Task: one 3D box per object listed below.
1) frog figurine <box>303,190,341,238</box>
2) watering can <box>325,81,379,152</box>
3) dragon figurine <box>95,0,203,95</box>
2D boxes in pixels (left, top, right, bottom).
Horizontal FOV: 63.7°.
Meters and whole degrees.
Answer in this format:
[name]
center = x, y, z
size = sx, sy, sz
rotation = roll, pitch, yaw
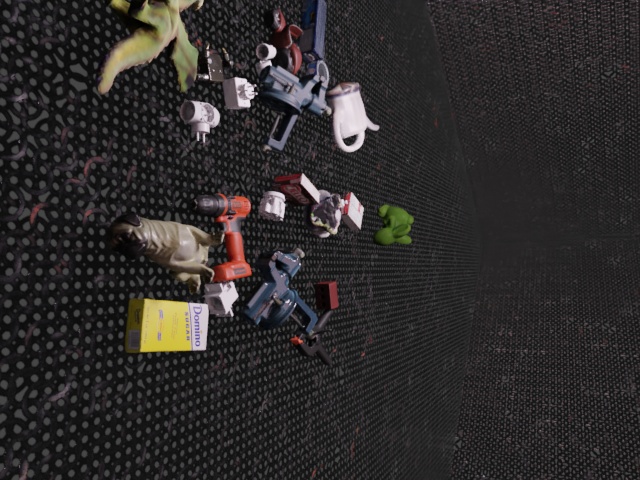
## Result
[frog figurine]
center = 0.005, -0.076, 1.515
size = 0.159, 0.123, 0.137
rotation = -172, -112, -82
[watering can]
center = 0.110, -0.422, 1.728
size = 0.353, 0.104, 0.221
rotation = -43, 124, -55
[dragon figurine]
center = -0.294, -0.381, 0.976
size = 0.239, 0.122, 0.417
rotation = 51, 44, -59
